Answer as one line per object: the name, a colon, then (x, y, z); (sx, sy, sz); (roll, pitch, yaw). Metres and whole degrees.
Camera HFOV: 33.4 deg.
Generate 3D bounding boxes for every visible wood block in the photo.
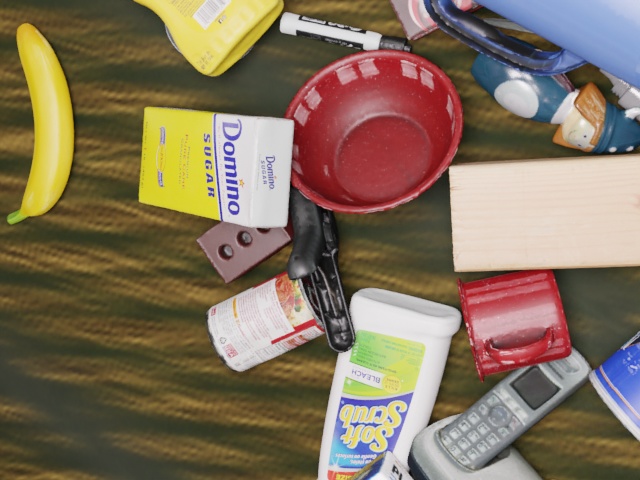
wood block: (0.218, -0.025, 0.900); (0.206, 0.090, 0.091); (-2, 95, 13)

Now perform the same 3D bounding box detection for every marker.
marker: (0.024, -0.184, 0.962); (0.121, 0.020, 0.020); (15, 100, 11)

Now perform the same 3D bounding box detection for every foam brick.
foam brick: (-0.063, -0.004, 0.987); (0.078, 0.051, 0.053); (-35, 88, 14)

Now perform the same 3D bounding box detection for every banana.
banana: (-0.269, -0.107, 1.030); (0.070, 0.037, 0.198); (9, 98, 12)

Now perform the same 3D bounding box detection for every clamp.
clamp: (-0.006, 0.001, 0.925); (0.039, 0.120, 0.171); (-15, 55, 5)

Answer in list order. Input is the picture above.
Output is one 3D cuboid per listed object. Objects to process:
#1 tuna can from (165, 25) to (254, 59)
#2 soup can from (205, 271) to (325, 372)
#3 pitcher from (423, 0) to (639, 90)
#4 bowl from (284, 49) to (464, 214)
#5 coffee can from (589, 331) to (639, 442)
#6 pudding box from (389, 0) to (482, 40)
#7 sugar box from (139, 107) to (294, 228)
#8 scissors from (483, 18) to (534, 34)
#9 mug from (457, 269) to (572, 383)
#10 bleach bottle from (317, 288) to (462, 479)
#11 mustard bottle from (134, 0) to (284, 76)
tuna can: (-0.099, -0.204, 0.981); (0.086, 0.033, 0.086); (2, 97, 13)
soup can: (-0.046, 0.072, 0.983); (0.102, 0.068, 0.068); (-26, 90, 15)
pitcher: (0.193, -0.201, 0.816); (0.243, 0.149, 0.145); (35, 89, 14)
bowl: (0.049, -0.085, 0.930); (0.162, 0.055, 0.162); (-7, 64, 15)
coffee can: (0.311, 0.104, 0.886); (0.103, 0.102, 0.140); (46, 104, 4)
pudding box: (0.095, -0.243, 0.928); (0.090, 0.039, 0.113); (-26, 91, 15)
sugar box: (-0.096, -0.067, 0.943); (0.177, 0.048, 0.093); (12, 101, 51)
scissors: (0.238, -0.156, 0.897); (0.202, 0.016, 0.096); (-1, 60, 12)
mug: (0.168, 0.073, 0.912); (0.081, 0.117, 0.093); (-13, 105, 9)
bleach bottle: (0.054, 0.176, 0.975); (0.103, 0.068, 0.251); (14, 101, 18)
mustard bottle: (-0.128, -0.241, 0.934); (0.096, 0.058, 0.191); (-45, 85, 12)
